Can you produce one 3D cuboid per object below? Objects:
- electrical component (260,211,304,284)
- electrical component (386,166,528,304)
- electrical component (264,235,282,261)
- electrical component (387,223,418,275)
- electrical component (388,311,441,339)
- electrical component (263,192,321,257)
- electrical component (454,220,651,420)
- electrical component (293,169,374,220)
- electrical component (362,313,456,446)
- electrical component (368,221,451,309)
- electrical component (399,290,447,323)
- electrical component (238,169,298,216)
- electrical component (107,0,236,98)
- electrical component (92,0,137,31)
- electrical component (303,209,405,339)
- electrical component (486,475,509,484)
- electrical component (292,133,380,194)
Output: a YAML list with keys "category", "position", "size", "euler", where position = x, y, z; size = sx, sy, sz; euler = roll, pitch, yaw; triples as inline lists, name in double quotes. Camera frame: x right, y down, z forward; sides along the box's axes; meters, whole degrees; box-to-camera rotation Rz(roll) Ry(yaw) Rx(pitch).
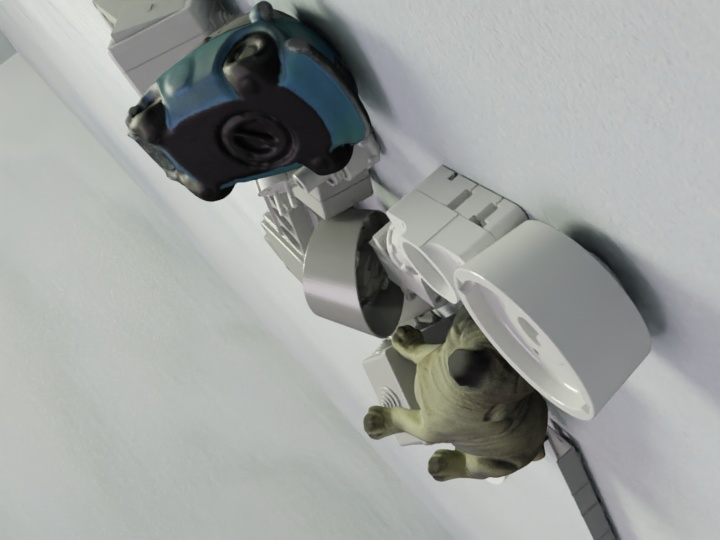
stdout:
- category: "electrical component"
  position: [-0.042, -0.014, 1.143]
  size: [0.109, 0.056, 0.108]
  euler: [44, 169, 31]
- category: "electrical component"
  position: [0.062, -0.018, 0.664]
  size: [0.089, 0.056, 0.050]
  euler: [37, 164, 52]
- category: "electrical component"
  position: [-0.065, -0.021, 1.251]
  size: [0.076, 0.047, 0.066]
  euler: [53, 170, -19]
- category: "electrical component"
  position: [0.049, -0.022, 0.746]
  size: [0.048, 0.048, 0.062]
  euler: [51, 163, -8]
- category: "electrical component"
  position: [0.056, 0.058, 1.012]
  size: [0.066, 0.047, 0.076]
  euler: [41, 167, 41]
- category: "electrical component"
  position: [-0.044, -0.060, 0.958]
  size: [0.078, 0.063, 0.121]
  euler: [46, 170, 19]
- category: "electrical component"
  position: [0.110, 0.022, 0.586]
  size: [0.108, 0.060, 0.108]
  euler: [48, 170, 11]
- category: "electrical component"
  position: [-0.037, -0.095, 0.843]
  size: [0.083, 0.047, 0.075]
  euler: [40, 153, 46]
- category: "electrical component"
  position: [0.060, 0.097, 0.934]
  size: [0.048, 0.100, 0.099]
  euler: [-26, 88, 57]
- category: "electrical component"
  position: [0.047, -0.007, 0.816]
  size: [0.064, 0.042, 0.081]
  euler: [36, 164, 42]
- category: "electrical component"
  position: [0.026, 0.001, 0.953]
  size: [0.099, 0.064, 0.099]
  euler: [59, 168, 20]
- category: "electrical component"
  position: [-0.065, -0.079, 0.802]
  size: [0.066, 0.047, 0.076]
  euler: [-29, 78, 54]
- category: "electrical component"
  position: [-0.144, -0.187, 0.846]
  size: [0.061, 0.096, 0.061]
  euler: [56, -158, -33]
- category: "electrical component"
  position: [-0.187, -0.222, 0.991]
  size: [0.113, 0.057, 0.078]
  euler: [40, 167, 44]
- category: "electrical component"
  position: [0.000, 0.000, 0.854]
  size: [0.064, 0.099, 0.099]
  euler: [11, 151, 28]
- category: "electrical component"
  position: [0.119, 0.146, 1.013]
  size: [0.099, 0.064, 0.099]
  euler: [48, 170, 11]
- category: "electrical component"
  position: [-0.020, -0.081, 0.771]
  size: [0.048, 0.062, 0.048]
  euler: [47, 170, 11]
